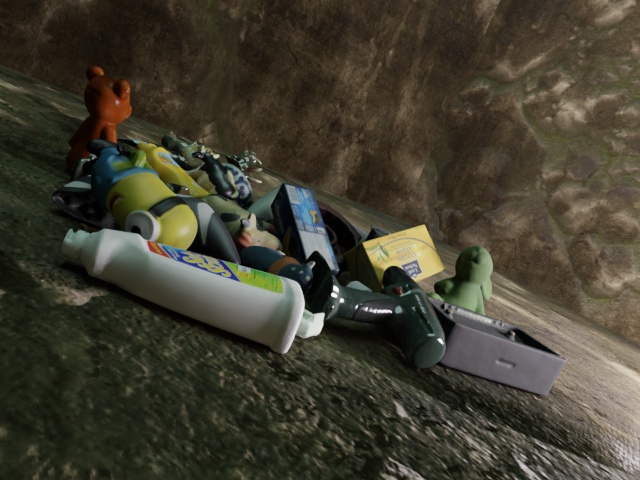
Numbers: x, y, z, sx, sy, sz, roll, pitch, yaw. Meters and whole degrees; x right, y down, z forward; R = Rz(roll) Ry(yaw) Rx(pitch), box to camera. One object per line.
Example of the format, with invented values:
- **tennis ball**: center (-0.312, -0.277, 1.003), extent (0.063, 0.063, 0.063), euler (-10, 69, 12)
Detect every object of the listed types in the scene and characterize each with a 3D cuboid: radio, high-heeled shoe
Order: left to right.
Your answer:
- **high-heeled shoe**: center (-0.231, -0.021, 0.714), extent (0.249, 0.086, 0.145), euler (28, 19, 27)
- **radio**: center (0.258, 0.164, 0.858), extent (0.229, 0.073, 0.131), euler (21, 9, -20)

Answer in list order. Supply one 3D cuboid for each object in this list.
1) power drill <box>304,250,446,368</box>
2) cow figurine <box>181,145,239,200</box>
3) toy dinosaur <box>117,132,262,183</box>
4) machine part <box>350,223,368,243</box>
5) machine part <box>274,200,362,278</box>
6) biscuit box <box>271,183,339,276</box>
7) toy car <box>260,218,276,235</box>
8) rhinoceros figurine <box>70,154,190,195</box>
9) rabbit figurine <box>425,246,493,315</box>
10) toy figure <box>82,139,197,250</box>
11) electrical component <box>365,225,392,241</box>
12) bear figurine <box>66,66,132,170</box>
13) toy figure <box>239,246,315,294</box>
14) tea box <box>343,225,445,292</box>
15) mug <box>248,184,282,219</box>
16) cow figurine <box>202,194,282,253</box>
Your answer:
- **power drill**: center (0.071, 0.085, 0.782), extent (0.207, 0.086, 0.232), euler (23, 21, -26)
- **cow figurine**: center (-0.230, -0.138, 1.107), extent (0.068, 0.098, 0.167), euler (14, 49, -62)
- **toy dinosaur**: center (-0.297, -0.169, 1.308), extent (0.192, 0.131, 0.404), euler (26, 15, 22)
- **machine part**: center (0.076, 0.001, 1.354), extent (0.079, 0.079, 0.243), euler (16, 13, -41)
- **machine part**: center (-0.002, -0.003, 1.025), extent (0.179, 0.056, 0.179), euler (23, 35, -18)
- **biscuit box**: center (-0.030, -0.008, 0.900), extent (0.059, 0.062, 0.203), euler (11, 40, -28)
- **toy car**: center (-0.048, 0.001, 1.109), extent (0.202, 0.053, 0.089), euler (20, -10, -25)
- **rhinoceros figurine**: center (-0.310, -0.087, 0.888), extent (0.190, 0.073, 0.112), euler (16, 13, -41)
- **rabbit figurine**: center (0.281, 0.094, 1.017), extent (0.121, 0.170, 0.159), euler (29, 11, 27)
- **toy figure**: center (-0.224, -0.053, 0.664), extent (0.180, 0.089, 0.082), euler (50, -25, 24)
- **electrical component**: center (0.115, 0.034, 1.131), extent (0.058, 0.114, 0.134), euler (21, 7, 0)
- **bear figurine**: center (-0.388, -0.204, 0.986), extent (0.120, 0.195, 0.132), euler (24, 7, 21)
- **toy figure**: center (-0.058, 0.045, 0.752), extent (0.155, 0.064, 0.057), euler (20, -13, 48)
- **tea box**: center (0.136, 0.040, 0.980), extent (0.169, 0.068, 0.098), euler (-17, 78, -39)
- **mug**: center (-0.103, -0.053, 1.170), extent (0.107, 0.109, 0.081), euler (-30, 31, -25)
- **cow figurine**: center (-0.137, -0.017, 0.887), extent (0.195, 0.085, 0.127), euler (32, 6, 33)
